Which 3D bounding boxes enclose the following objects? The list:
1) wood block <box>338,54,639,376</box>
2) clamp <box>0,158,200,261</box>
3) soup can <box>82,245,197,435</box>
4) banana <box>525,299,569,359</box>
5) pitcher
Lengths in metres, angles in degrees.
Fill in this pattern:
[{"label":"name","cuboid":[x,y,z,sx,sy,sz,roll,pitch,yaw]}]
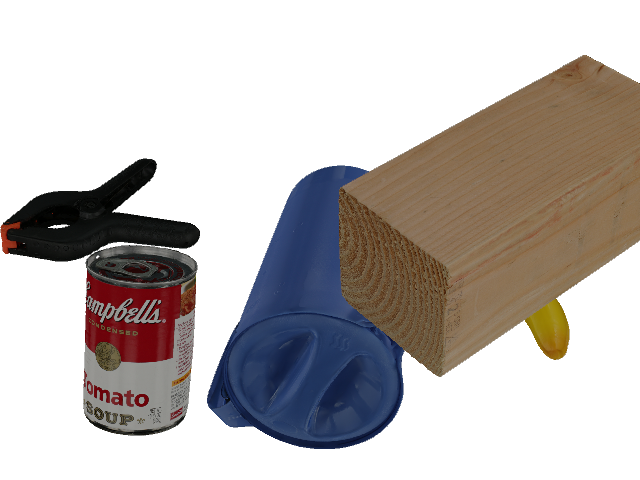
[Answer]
[{"label":"wood block","cuboid":[0.118,-0.020,0.643,0.205,0.090,0.091,-30,48,-27]},{"label":"clamp","cuboid":[-0.205,-0.027,0.971,0.171,0.039,0.120,-6,37,-20]},{"label":"soup can","cuboid":[-0.114,0.061,0.669,0.068,0.102,0.068,5,18,-2]},{"label":"banana","cuboid":[0.191,0.059,1.060,0.069,0.037,0.198,-33,36,-17]},{"label":"pitcher","cuboid":[-0.001,0.046,0.874,0.149,0.145,0.242,9,34,3]}]
